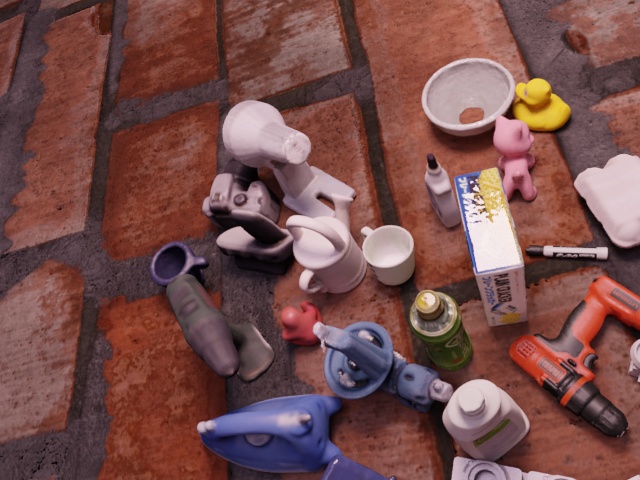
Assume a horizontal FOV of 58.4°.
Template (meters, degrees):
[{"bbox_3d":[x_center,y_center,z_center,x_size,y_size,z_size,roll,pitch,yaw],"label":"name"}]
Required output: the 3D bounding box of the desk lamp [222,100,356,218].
[{"bbox_3d":[-0.059,-0.148,1.063,0.202,0.214,0.118,32,78,32],"label":"desk lamp"}]

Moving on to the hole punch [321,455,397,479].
[{"bbox_3d":[0.050,0.373,0.816,0.100,0.091,0.109,16,70,28],"label":"hole punch"}]

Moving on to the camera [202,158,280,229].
[{"bbox_3d":[-0.157,-0.101,1.144,0.142,0.101,0.137,-1,63,21],"label":"camera"}]

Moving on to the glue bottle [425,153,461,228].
[{"bbox_3d":[0.199,-0.091,0.956,0.037,0.173,0.078,-26,57,7],"label":"glue bottle"}]

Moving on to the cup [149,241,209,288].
[{"bbox_3d":[-0.252,0.060,1.098,0.117,0.095,0.091,-7,61,18],"label":"cup"}]

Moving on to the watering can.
[{"bbox_3d":[0.007,0.003,0.968,0.100,0.194,0.173,-5,62,19],"label":"watering can"}]

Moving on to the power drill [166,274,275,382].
[{"bbox_3d":[-0.159,0.159,0.941,0.075,0.209,0.229,-43,57,-4],"label":"power drill"}]

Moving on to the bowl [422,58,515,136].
[{"bbox_3d":[0.278,-0.254,1.072,0.167,0.075,0.167,-9,61,17],"label":"bowl"}]

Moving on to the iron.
[{"bbox_3d":[-0.099,0.294,0.886,0.257,0.142,0.118,-10,60,16],"label":"iron"}]

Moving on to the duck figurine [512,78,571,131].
[{"bbox_3d":[0.392,-0.247,1.017,0.104,0.086,0.077,30,77,31],"label":"duck figurine"}]

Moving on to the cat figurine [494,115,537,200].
[{"bbox_3d":[0.329,-0.146,0.968,0.067,0.118,0.128,-5,62,19],"label":"cat figurine"}]

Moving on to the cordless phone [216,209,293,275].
[{"bbox_3d":[-0.131,-0.017,1.038,0.147,0.185,0.094,3,65,23],"label":"cordless phone"}]

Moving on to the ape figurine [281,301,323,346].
[{"bbox_3d":[-0.037,0.140,0.974,0.078,0.092,0.076,-40,56,-2],"label":"ape figurine"}]

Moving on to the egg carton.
[{"bbox_3d":[0.477,-0.061,0.895,0.107,0.070,0.150,-25,57,7],"label":"egg carton"}]

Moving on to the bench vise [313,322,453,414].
[{"bbox_3d":[0.086,0.170,0.833,0.207,0.220,0.121,-3,63,20],"label":"bench vise"}]
